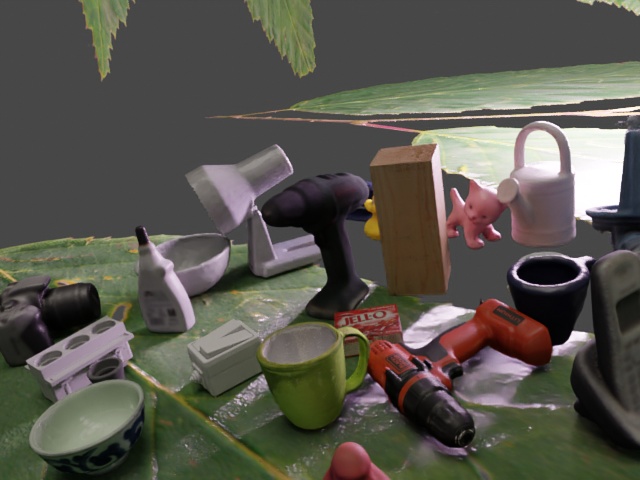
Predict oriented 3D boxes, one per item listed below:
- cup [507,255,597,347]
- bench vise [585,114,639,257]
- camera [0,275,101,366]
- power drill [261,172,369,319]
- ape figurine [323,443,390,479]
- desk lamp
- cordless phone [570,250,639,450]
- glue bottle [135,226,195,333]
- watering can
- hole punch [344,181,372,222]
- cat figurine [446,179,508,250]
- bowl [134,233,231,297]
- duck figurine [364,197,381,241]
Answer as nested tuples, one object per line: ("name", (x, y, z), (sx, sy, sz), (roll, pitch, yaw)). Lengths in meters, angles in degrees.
("cup", (0.285, 0.073, 0.690), (0.118, 0.095, 0.091), (-19, 24, -18))
("bench vise", (0.419, -0.040, 0.734), (0.121, 0.220, 0.207), (-8, 23, 7))
("camera", (-0.434, 0.111, 0.916), (0.137, 0.101, 0.143), (-13, 23, -6))
("power drill", (0.008, 0.003, 0.833), (0.075, 0.209, 0.230), (3, 27, 31))
("ape figurine", (0.028, 0.213, 0.483), (0.077, 0.092, 0.076), (-9, 23, 5))
("desk lamp", (-0.111, -0.049, 1.001), (0.203, 0.214, 0.117), (-17, 24, -14))
("cordless phone", (0.306, 0.086, 0.534), (0.148, 0.185, 0.093), (-23, 26, -27))
("glue bottle", (-0.245, 0.059, 0.861), (0.078, 0.173, 0.037), (-2, 24, 19))
("watering can", (0.353, -0.090, 0.915), (0.100, 0.194, 0.173), (4, 27, 32))
("hole punch", (0.089, -0.094, 1.177), (0.108, 0.091, 0.101), (8, 29, 37))
("cat figurine", (0.262, -0.053, 0.967), (0.067, 0.118, 0.127), (-20, 24, -20))
("bowl", (-0.229, 0.053, 0.995), (0.167, 0.075, 0.167), (-9, 23, 4))
("duck figurine", (0.126, -0.049, 1.060), (0.104, 0.086, 0.078), (9, 30, 39))
